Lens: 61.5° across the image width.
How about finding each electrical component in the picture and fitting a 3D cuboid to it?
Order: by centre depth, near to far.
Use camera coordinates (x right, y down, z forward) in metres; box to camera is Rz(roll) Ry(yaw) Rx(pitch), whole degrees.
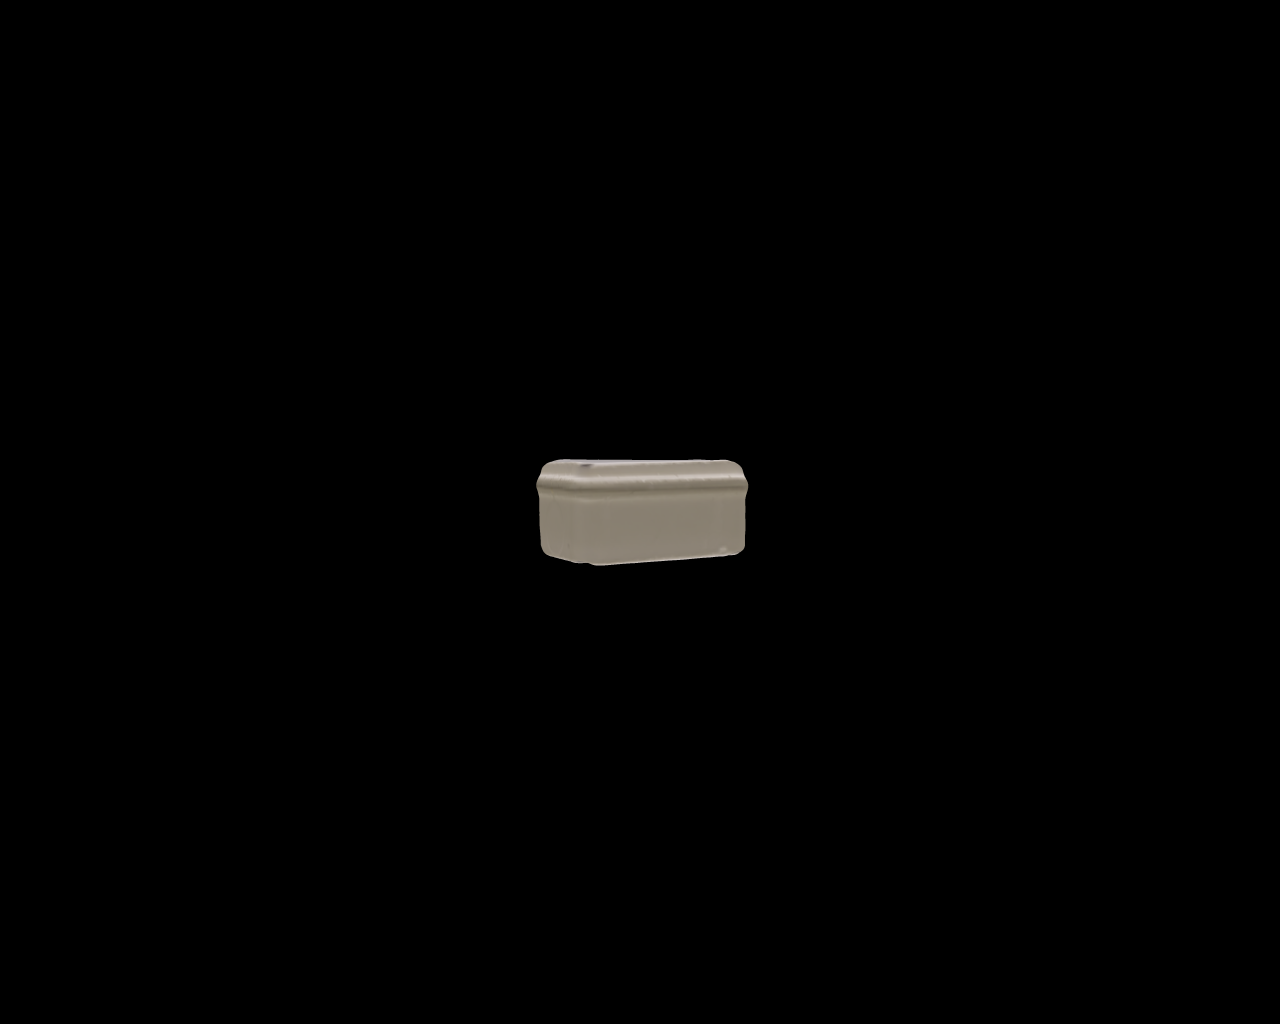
[{"bbox_3d":[0.001,-0.003,0.650,0.113,0.057,0.078,-2,4,-23],"label":"electrical component"}]
